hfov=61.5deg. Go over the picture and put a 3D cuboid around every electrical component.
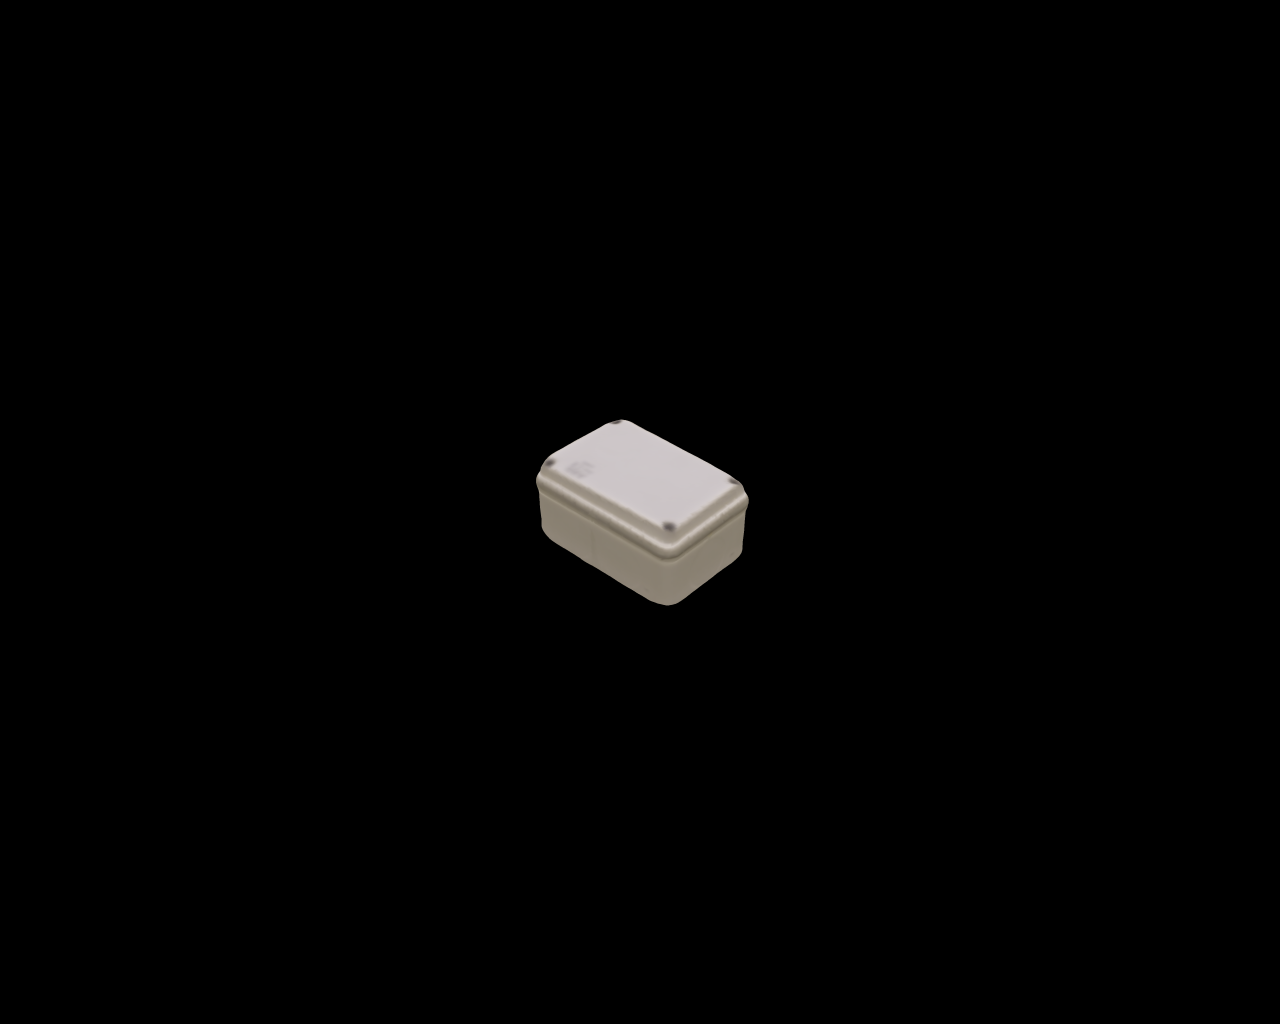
[{"bbox_3d":[0.001,-0.003,0.650,0.113,0.057,0.078,30,46,33],"label":"electrical component"}]
